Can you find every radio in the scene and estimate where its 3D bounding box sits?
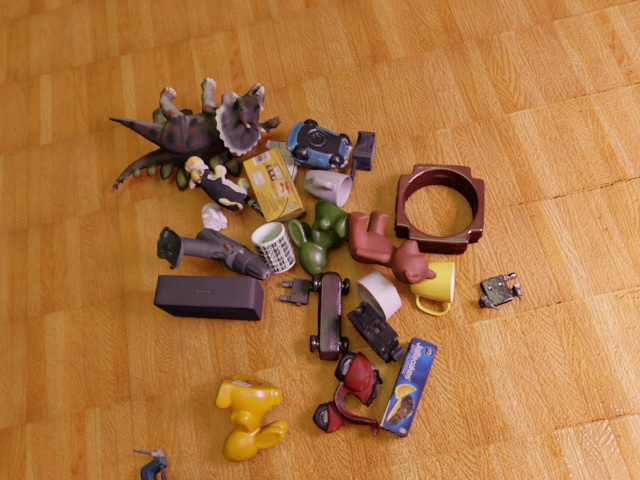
[{"bbox_3d":[-0.245,0.133,1.223,0.230,0.131,0.073,2,69,8],"label":"radio"}]

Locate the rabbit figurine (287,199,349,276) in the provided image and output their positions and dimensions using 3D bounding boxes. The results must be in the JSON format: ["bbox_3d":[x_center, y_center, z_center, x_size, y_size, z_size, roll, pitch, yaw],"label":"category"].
[{"bbox_3d":[-0.003,-0.004,1.258,0.159,0.121,0.170,31,91,20],"label":"rabbit figurine"}]

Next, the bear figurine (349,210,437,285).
[{"bbox_3d":[0.157,0.017,1.162,0.196,0.120,0.131,18,106,42],"label":"bear figurine"}]

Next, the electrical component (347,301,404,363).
[{"bbox_3d":[0.124,0.203,1.159,0.058,0.114,0.134,-42,70,-4],"label":"electrical component"}]

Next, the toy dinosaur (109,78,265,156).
[{"bbox_3d":[-0.305,-0.268,1.290,0.405,0.131,0.192,-16,66,8],"label":"toy dinosaur"}]

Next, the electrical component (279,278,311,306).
[{"bbox_3d":[-0.047,0.123,1.261,0.094,0.021,0.063,5,70,8],"label":"electrical component"}]

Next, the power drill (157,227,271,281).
[{"bbox_3d":[-0.247,0.029,1.216,0.232,0.207,0.086,30,111,42],"label":"power drill"}]

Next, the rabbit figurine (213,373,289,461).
[{"bbox_3d":[-0.147,0.385,1.141,0.162,0.122,0.173,14,85,2],"label":"rabbit figurine"}]

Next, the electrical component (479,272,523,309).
[{"bbox_3d":[0.400,0.116,1.195,0.102,0.045,0.078,-14,69,2],"label":"electrical component"}]

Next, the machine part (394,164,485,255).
[{"bbox_3d":[0.279,-0.072,1.262,0.202,0.087,0.201,4,69,10],"label":"machine part"}]

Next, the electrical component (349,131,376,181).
[{"bbox_3d":[0.107,-0.204,1.340,0.048,0.074,0.119,8,66,11],"label":"electrical component"}]

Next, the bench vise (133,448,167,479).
[{"bbox_3d":[-0.326,0.546,1.088,0.224,0.128,0.241,-35,48,3],"label":"bench vise"}]

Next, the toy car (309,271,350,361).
[{"bbox_3d":[0.021,0.170,1.217,0.089,0.053,0.202,4,73,-9],"label":"toy car"}]

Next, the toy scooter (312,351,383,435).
[{"bbox_3d":[0.079,0.335,1.136,0.135,0.075,0.184,23,77,15],"label":"toy scooter"}]

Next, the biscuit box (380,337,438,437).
[{"bbox_3d":[0.189,0.310,1.138,0.059,0.062,0.202,20,73,13],"label":"biscuit box"}]

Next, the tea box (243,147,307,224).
[{"bbox_3d":[-0.110,-0.126,1.307,0.098,0.068,0.169,-22,77,3],"label":"tea box"}]

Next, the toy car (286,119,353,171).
[{"bbox_3d":[-0.003,-0.224,1.346,0.162,0.103,0.109,17,67,-2],"label":"toy car"}]

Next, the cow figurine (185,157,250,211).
[{"bbox_3d":[-0.255,-0.130,1.293,0.167,0.068,0.098,28,35,-16],"label":"cow figurine"}]

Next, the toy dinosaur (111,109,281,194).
[{"bbox_3d":[-0.323,-0.234,1.393,0.472,0.105,0.198,-13,71,7],"label":"toy dinosaur"}]

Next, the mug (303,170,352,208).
[{"bbox_3d":[0.008,-0.132,1.313,0.107,0.109,0.080,19,98,24],"label":"mug"}]
